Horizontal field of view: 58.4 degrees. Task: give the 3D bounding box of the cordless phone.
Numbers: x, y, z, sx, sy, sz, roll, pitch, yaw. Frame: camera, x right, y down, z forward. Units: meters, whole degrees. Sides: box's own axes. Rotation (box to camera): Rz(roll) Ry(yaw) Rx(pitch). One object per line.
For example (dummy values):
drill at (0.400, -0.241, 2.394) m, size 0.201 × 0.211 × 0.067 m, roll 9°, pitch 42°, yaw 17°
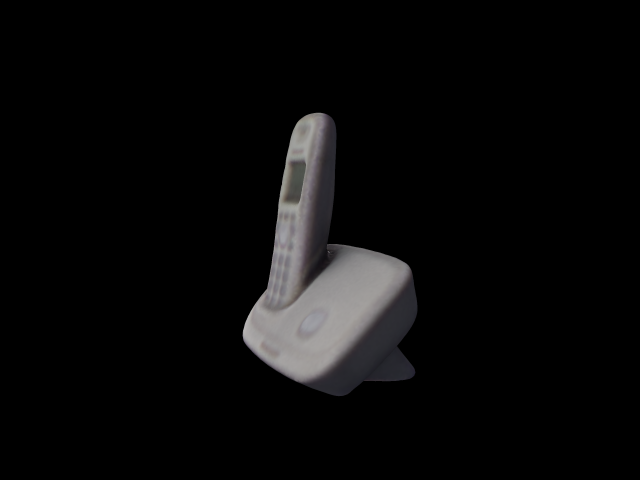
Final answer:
cordless phone at (0.004, 0.001, 0.400) m, size 0.094 × 0.185 × 0.147 m, roll -4°, pitch 7°, yaw -29°
